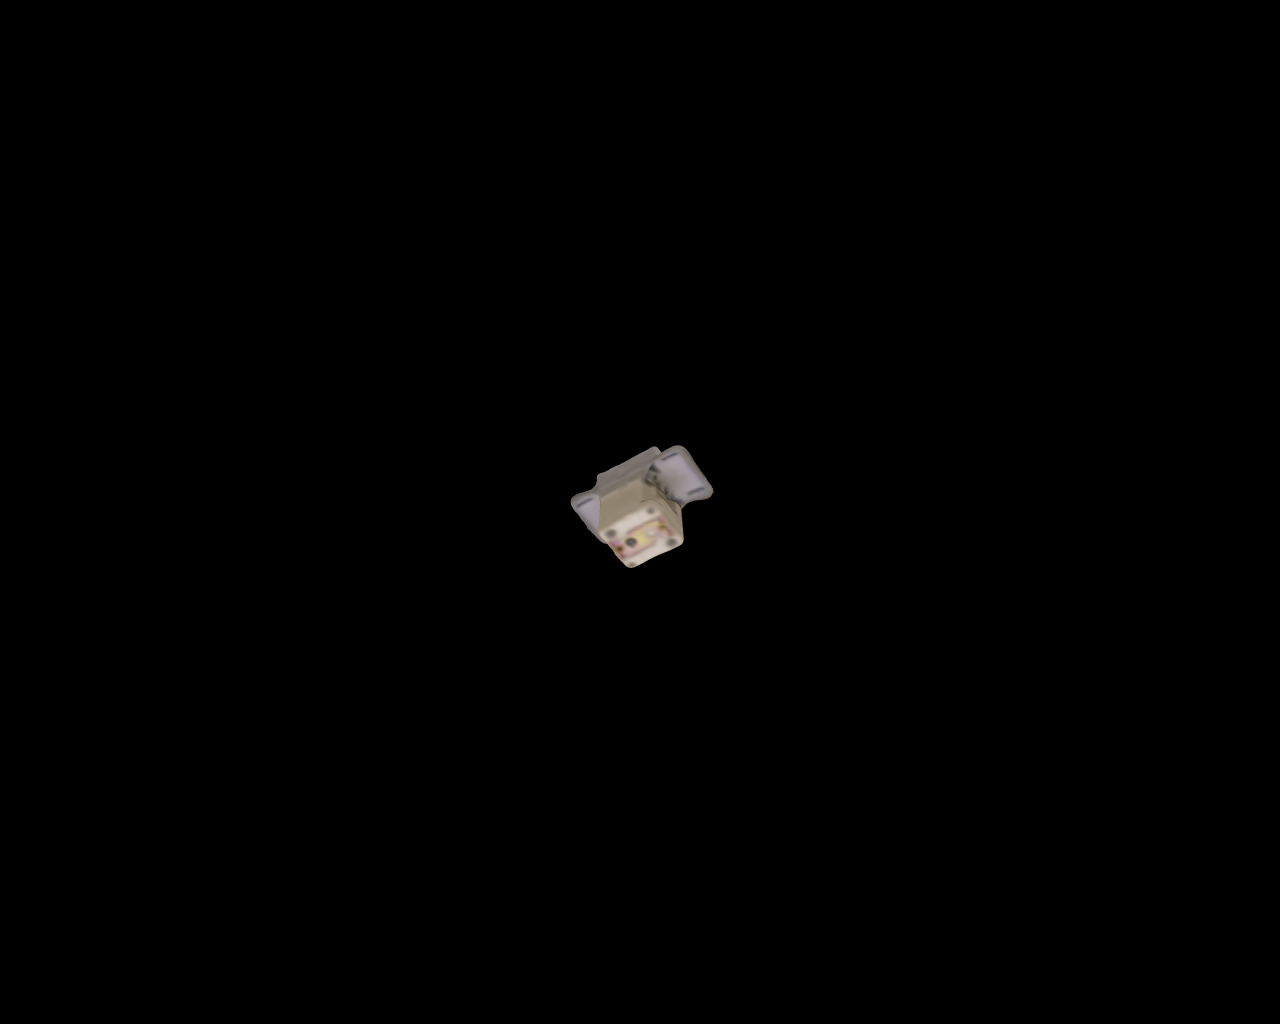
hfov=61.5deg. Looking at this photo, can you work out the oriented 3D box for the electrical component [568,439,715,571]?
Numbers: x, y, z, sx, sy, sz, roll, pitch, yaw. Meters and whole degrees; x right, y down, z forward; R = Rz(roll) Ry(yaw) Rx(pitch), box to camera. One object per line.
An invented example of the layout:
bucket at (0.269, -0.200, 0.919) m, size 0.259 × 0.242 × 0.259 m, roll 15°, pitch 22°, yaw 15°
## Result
electrical component at (0.001, -0.003, 0.650) m, size 0.081 × 0.042 × 0.064 m, roll -27°, pitch 33°, yaw 19°
